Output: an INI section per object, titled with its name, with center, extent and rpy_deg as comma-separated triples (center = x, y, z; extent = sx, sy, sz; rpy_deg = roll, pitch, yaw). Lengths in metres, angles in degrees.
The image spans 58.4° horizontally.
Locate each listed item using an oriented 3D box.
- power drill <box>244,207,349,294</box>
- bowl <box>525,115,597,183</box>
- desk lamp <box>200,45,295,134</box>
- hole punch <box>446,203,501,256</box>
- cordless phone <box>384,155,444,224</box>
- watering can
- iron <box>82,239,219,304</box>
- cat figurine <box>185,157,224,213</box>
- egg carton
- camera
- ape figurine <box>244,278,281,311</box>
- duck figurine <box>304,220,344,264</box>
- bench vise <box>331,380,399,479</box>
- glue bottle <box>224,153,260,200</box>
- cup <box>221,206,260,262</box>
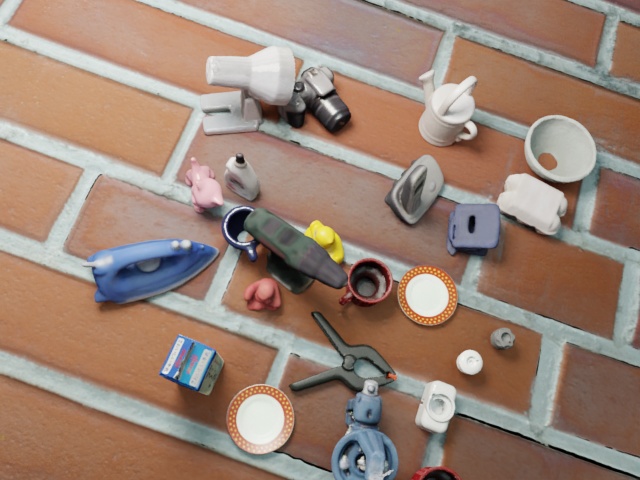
[power drill]
center = -0.047, 0.036, 1.119
extent = 0.229, 0.208, 0.076
rpy_deg = 37, 73, 7
[bowl]
center = 0.542, -0.198, 1.323
extent = 0.167, 0.074, 0.167
rpy_deg = 2, 72, -5
[desk lamp]
center = -0.158, -0.319, 1.217
extent = 0.203, 0.213, 0.118
rpy_deg = -8, 73, -8
[hole punch]
center = 0.330, -0.024, 1.238
extent = 0.101, 0.091, 0.109
rpy_deg = 9, 72, -3
[cordless phone]
center = 0.215, -0.126, 1.209
extent = 0.094, 0.185, 0.148
rpy_deg = 35, 73, 6
[watering can]
center = 0.283, -0.298, 1.265
extent = 0.173, 0.194, 0.101
rpy_deg = 29, 72, 4
[iron]
center = -0.330, 0.037, 1.125
extent = 0.258, 0.141, 0.118
rpy_deg = -16, 75, -10
[cat figurine]
center = -0.243, -0.113, 1.193
extent = 0.067, 0.117, 0.128
rpy_deg = -20, 75, -11
[egg carton]
center = 0.474, -0.080, 1.282
extent = 0.150, 0.069, 0.107
rpy_deg = 28, 72, 3
[camera]
center = -0.004, -0.308, 1.288
extent = 0.143, 0.101, 0.136
rpy_deg = -36, 79, -15
[ape figurine]
center = -0.111, 0.109, 1.150
extent = 0.077, 0.092, 0.076
rpy_deg = 37, 73, 7
[duck figurine]
center = 0.011, 0.004, 1.199
extent = 0.077, 0.086, 0.104
rpy_deg = -33, 78, -14
[bench vise]
center = 0.075, 0.360, 1.023
extent = 0.121, 0.219, 0.207
rpy_deg = -9, 74, -8
[glue bottle]
center = -0.163, -0.139, 1.181
extent = 0.078, 0.173, 0.037
rpy_deg = 29, 72, 4
[cup]
center = -0.150, -0.002, 1.180
extent = 0.092, 0.095, 0.117
rpy_deg = -17, 75, -10
